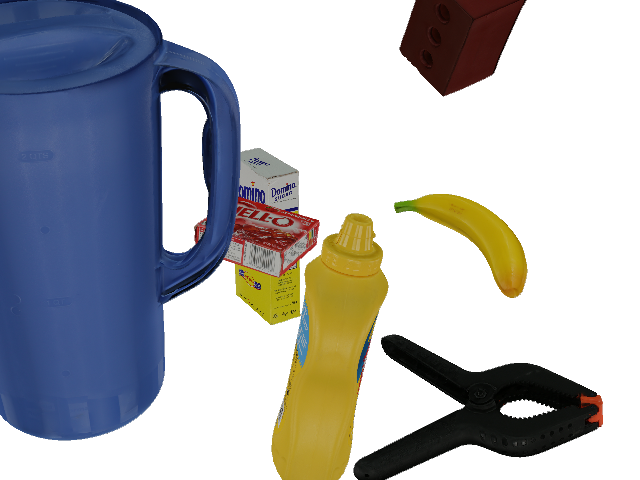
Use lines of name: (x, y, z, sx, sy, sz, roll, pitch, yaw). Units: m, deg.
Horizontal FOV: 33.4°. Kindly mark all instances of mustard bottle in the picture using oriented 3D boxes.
mustard bottle: (0.008, 0.070, 0.742, 0.058, 0.192, 0.096, 11, 25, 0)

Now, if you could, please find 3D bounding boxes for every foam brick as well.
foam brick: (0.096, -0.148, 0.731, 0.051, 0.053, 0.078, -28, -25, -27)

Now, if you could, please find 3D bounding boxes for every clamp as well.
clamp: (0.133, 0.151, 0.918, 0.210, 0.036, 0.164, 4, 42, 21)

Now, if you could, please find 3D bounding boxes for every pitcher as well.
pitcher: (-0.138, -0.007, 0.606, 0.144, 0.243, 0.149, -28, 43, -36)

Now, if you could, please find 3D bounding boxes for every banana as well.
banana: (0.157, -0.003, 1.083, 0.069, 0.037, 0.198, -34, 39, -14)

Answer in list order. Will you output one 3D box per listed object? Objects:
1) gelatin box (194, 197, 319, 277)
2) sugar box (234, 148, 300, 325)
gelatin box: (-0.057, -0.005, 0.953, 0.089, 0.030, 0.073, 18, 30, 21)
sugar box: (-0.061, -0.005, 1.185, 0.048, 0.176, 0.093, -16, 28, -27)
